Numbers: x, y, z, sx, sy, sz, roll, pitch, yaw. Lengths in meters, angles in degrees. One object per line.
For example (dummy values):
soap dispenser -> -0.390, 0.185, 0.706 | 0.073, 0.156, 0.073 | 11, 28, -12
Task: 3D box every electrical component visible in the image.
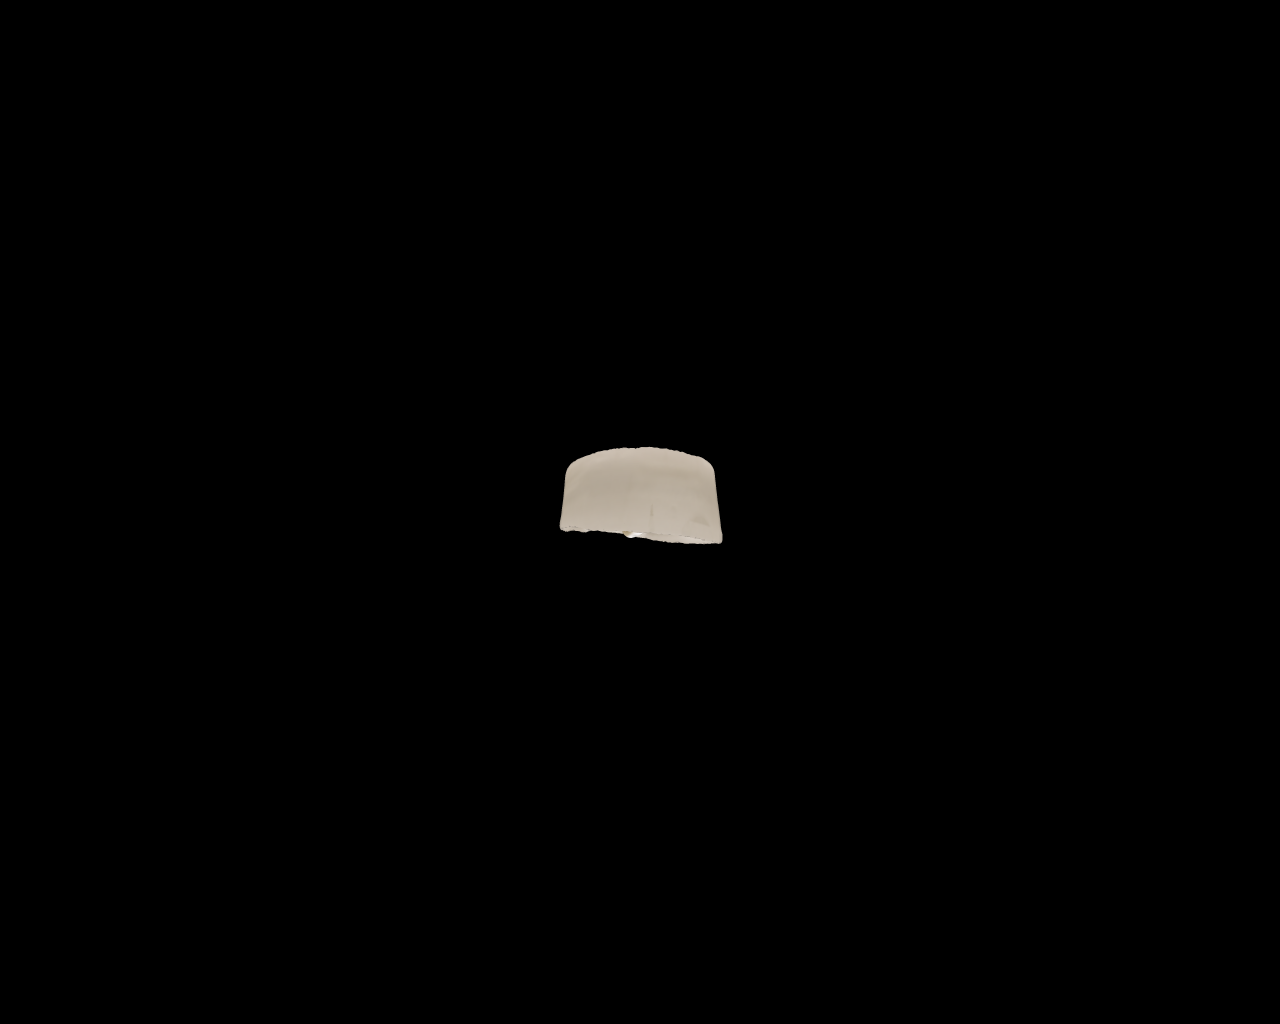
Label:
electrical component -> 0.001, -0.003, 0.650 | 0.099, 0.064, 0.099 | 0, -15, 0
